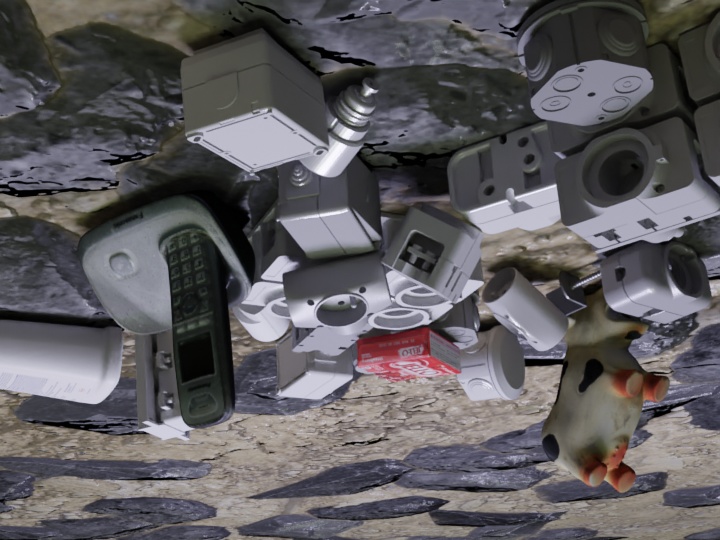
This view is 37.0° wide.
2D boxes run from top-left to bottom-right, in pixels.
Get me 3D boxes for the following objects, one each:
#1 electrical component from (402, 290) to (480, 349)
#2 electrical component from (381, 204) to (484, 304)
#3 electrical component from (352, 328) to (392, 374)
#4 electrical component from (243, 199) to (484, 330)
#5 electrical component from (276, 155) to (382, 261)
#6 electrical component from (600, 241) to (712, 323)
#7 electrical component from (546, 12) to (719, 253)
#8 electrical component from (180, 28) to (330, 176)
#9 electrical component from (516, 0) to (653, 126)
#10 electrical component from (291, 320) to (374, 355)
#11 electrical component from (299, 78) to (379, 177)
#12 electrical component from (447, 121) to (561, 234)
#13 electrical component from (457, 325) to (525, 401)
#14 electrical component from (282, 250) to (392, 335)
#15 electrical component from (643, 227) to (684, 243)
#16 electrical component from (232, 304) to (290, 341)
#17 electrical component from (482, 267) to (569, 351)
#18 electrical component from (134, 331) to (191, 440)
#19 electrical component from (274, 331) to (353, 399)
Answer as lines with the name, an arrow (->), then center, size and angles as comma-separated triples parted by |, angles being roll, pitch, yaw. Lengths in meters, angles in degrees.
electrical component -> 0.078, 0.045, 1.051 | 0.080, 0.051, 0.080 | -3, 157, -1
electrical component -> 0.059, -0.014, 0.826 | 0.050, 0.055, 0.089 | 27, 179, 16
electrical component -> 0.014, 0.074, 1.101 | 0.045, 0.055, 0.045 | -3, 156, -1
electrical component -> 0.000, 0.000, 0.924 | 0.186, 0.060, 0.105 | 7, 154, -24
electrical component -> -0.023, -0.055, 0.791 | 0.061, 0.061, 0.096 | -9, 157, 12
electrical component -> 0.278, 0.010, 0.995 | 0.095, 0.053, 0.059 | 14, 151, -34
electrical component -> 0.215, -0.094, 0.682 | 0.186, 0.105, 0.060 | -20, 152, 32
electrical component -> -0.063, -0.104, 0.683 | 0.062, 0.061, 0.096 | -14, 163, 22
electrical component -> 0.139, -0.129, 0.660 | 0.080, 0.051, 0.080 | -3, 157, -1
electrical component -> -0.027, 0.038, 1.013 | 0.050, 0.055, 0.089 | 7, 154, -24
electrical component -> -0.013, -0.098, 0.725 | 0.040, 0.040, 0.078 | 13, 135, -33
electrical component -> 0.121, -0.066, 0.799 | 0.095, 0.053, 0.059 | -17, 153, 27
electrical component -> 0.141, 0.101, 1.155 | 0.051, 0.080, 0.080 | -12, 156, 32
electrical component -> -0.014, 0.025, 0.841 | 0.077, 0.044, 0.079 | -14, 142, 3
electrical component -> 0.250, -0.039, 0.904 | 0.061, 0.035, 0.035 | 13, 151, -39
electrical component -> -0.097, 0.034, 1.008 | 0.043, 0.043, 0.081 | -7, 156, 9
electrical component -> 0.150, 0.034, 1.032 | 0.077, 0.044, 0.079 | 41, 175, -21
electrical component -> -0.178, 0.094, 1.038 | 0.063, 0.121, 0.079 | -16, 154, 16
electrical component -> -0.043, 0.093, 1.128 | 0.061, 0.061, 0.096 | 9, 154, -26
